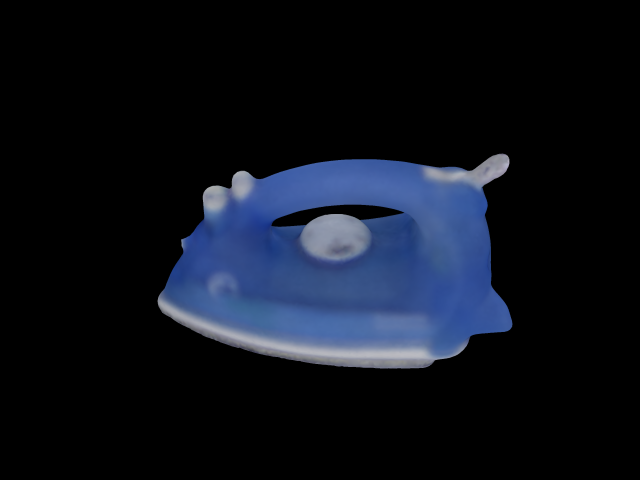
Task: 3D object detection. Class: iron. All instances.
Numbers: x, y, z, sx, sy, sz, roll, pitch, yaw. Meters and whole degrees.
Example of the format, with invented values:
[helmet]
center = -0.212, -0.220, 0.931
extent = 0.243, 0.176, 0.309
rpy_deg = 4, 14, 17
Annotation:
[iron]
center = 0.004, 0.001, 0.400
extent = 0.258, 0.141, 0.118
rpy_deg = 0, 39, 0
